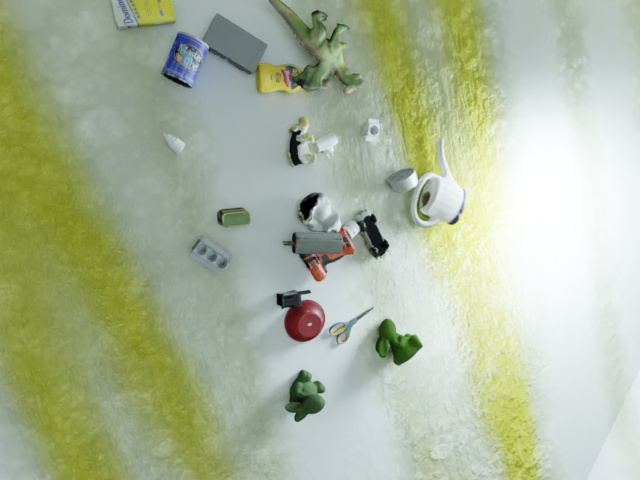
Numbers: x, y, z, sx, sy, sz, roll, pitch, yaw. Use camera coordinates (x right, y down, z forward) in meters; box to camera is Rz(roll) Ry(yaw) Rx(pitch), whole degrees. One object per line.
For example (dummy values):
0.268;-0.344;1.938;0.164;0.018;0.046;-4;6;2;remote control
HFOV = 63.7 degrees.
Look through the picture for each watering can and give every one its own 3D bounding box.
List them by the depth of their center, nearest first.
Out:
0.475;-0.201;1.988;0.223;0.348;0.104;22;-2;-23;watering can

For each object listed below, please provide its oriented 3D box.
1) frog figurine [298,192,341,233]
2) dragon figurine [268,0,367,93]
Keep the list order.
0.006;-0.092;1.830;0.122;0.139;0.158;1;-15;46;frog figurine
-0.019;-0.618;1.720;0.408;0.244;0.122;18;-9;-22;dragon figurine
